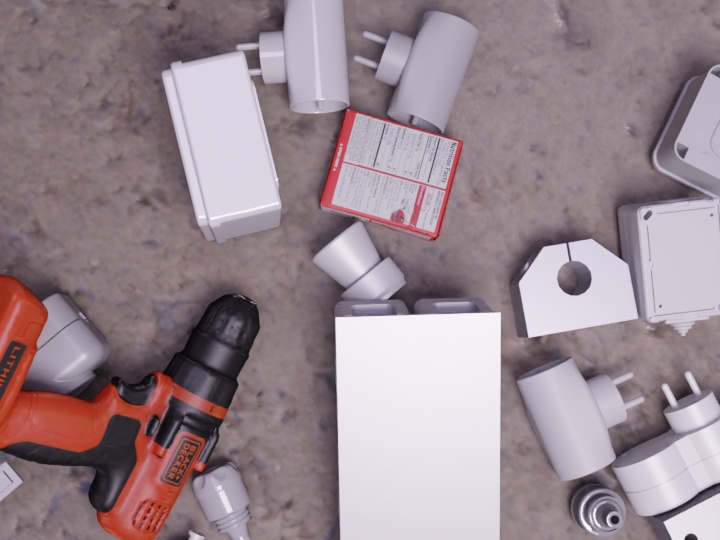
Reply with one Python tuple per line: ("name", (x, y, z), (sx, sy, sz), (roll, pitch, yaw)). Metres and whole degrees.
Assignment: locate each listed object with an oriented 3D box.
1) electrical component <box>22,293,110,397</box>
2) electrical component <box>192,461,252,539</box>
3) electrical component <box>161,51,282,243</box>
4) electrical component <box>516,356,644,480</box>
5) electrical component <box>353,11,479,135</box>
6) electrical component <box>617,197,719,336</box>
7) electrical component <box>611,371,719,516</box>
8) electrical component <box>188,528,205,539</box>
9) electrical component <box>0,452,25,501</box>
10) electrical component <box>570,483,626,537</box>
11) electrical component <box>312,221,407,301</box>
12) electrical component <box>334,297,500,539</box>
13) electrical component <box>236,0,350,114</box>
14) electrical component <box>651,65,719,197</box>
("electrical component", (-0.223, 0.069, 0.740), (0.095, 0.053, 0.059), (-41, 89, -4))
("electrical component", (-0.092, 0.167, 0.749), (0.035, 0.035, 0.061), (-24, 90, -4))
("electrical component", (-0.091, -0.080, 0.729), (0.056, 0.109, 0.108), (-14, 87, -6))
("electrical component", (0.162, 0.098, 0.761), (0.079, 0.043, 0.077), (-23, 87, -4))
("electrical component", (0.036, -0.147, 0.770), (0.079, 0.044, 0.077), (21, 86, -1))
("electrical component", (0.222, -0.002, 0.765), (0.062, 0.061, 0.096), (-7, 95, -3))
("electrical component", (0.239, 0.109, 0.759), (0.138, 0.052, 0.073), (-27, 88, -4))
("electrical component", (-0.129, 0.217, 0.741), (0.040, 0.040, 0.078), (26, 85, -1))
("electrical component", (-0.266, 0.124, 0.729), (0.042, 0.064, 0.081), (-40, 89, -3))
("electrical component", (0.168, 0.168, 0.747), (0.035, 0.061, 0.035), (0, 86, -3))
("electrical component", (0.000, 0.000, 0.759), (0.045, 0.045, 0.055), (-39, 89, -4))
("electrical component", (0.037, 0.115, 0.728), (0.105, 0.060, 0.186), (-2, 100, -3))
("electrical component", (-0.049, -0.152, 0.768), (0.079, 0.043, 0.077), (-4, 86, 3))
("electrical component", (0.277, -0.087, 0.771), (0.113, 0.057, 0.078), (26, 85, -1))
